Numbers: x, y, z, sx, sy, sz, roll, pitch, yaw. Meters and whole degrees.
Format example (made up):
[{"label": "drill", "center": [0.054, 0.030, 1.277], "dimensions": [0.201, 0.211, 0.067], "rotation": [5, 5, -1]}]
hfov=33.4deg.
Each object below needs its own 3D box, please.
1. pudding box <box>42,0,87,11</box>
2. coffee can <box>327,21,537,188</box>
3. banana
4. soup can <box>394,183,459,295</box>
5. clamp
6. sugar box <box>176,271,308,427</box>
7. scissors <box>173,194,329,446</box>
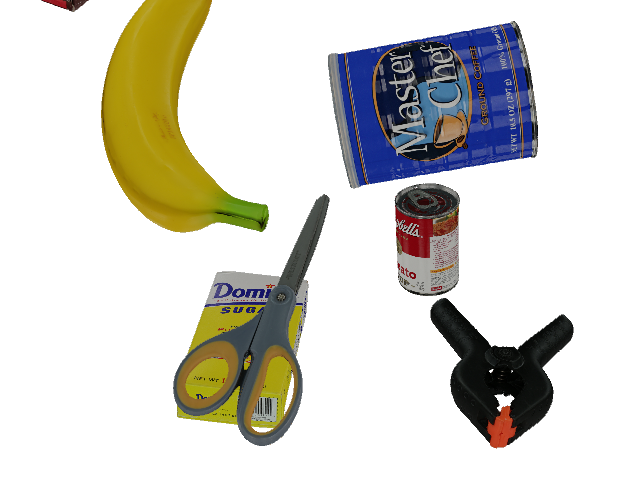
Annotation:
[{"label": "pudding box", "center": [-0.199, -0.221, 0.802], "dimensions": [0.090, 0.039, 0.113], "rotation": [20, 38, 6]}, {"label": "coffee can", "center": [0.083, -0.101, 0.800], "dimensions": [0.140, 0.103, 0.103], "rotation": [-9, -1, 5]}, {"label": "banana", "center": [-0.076, -0.070, 0.535], "dimensions": [0.069, 0.198, 0.037], "rotation": [-5, -40, -12]}, {"label": "soup can", "center": [0.115, -0.001, 1.138], "dimensions": [0.068, 0.102, 0.068], "rotation": [-3, 33, 2]}, {"label": "clamp", "center": [0.155, 0.101, 0.854], "dimensions": [0.120, 0.039, 0.171], "rotation": [-2, 32, 1]}, {"label": "sugar box", "center": [-0.067, 0.094, 0.971], "dimensions": [0.093, 0.048, 0.176], "rotation": [6, 34, 3]}, {"label": "scissors", "center": [-0.047, 0.049, 0.744], "dimensions": [0.096, 0.201, 0.016], "rotation": [-1, -36, 7]}]
